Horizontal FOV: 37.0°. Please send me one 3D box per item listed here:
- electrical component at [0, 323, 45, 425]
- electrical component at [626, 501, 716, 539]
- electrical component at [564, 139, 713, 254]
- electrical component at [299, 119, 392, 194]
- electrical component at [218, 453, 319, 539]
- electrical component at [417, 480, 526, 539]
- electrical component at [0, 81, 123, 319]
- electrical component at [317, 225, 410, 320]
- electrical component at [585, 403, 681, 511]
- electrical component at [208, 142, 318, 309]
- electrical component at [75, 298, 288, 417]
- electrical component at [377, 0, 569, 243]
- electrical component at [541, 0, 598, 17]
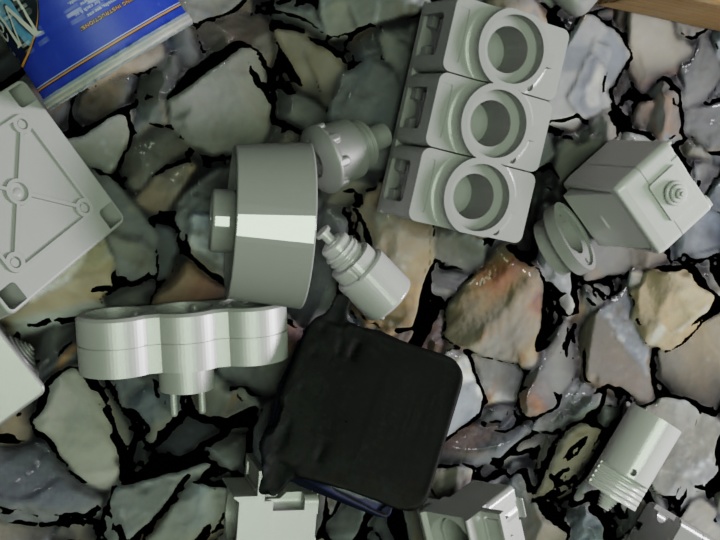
[{"bbox_3d":[-0.259,0.063,0.672,0.100,0.048,0.099,-36,106,-9],"label":"electrical component"},{"bbox_3d":[0.239,0.239,0.846,0.056,0.050,0.089,32,88,-18],"label":"electrical component"},{"bbox_3d":[0.198,-0.051,0.769,0.061,0.096,0.061,-41,107,-8],"label":"electrical component"},{"bbox_3d":[-0.007,-0.083,0.732,0.062,0.048,0.048,-25,105,-30],"label":"electrical component"},{"bbox_3d":[-0.063,0.172,0.751,0.064,0.042,0.081,2,98,-20],"label":"electrical component"},{"bbox_3d":[0.093,0.222,0.789,0.063,0.079,0.121,-24,106,-43],"label":"electrical component"},{"bbox_3d":[-0.217,-0.039,0.641,0.108,0.056,0.108,56,44,-16],"label":"electrical component"},{"bbox_3d":[0.000,0.000,0.746,0.040,0.040,0.078,-47,107,-6],"label":"electrical component"},{"bbox_3d":[0.208,0.148,0.828,0.043,0.043,0.081,32,88,-18],"label":"electrical component"},{"bbox_3d":[-0.066,-0.030,0.690,0.060,0.108,0.108,3,97,-11],"label":"electrical component"},{"bbox_3d":[-0.116,0.061,0.713,0.138,0.052,0.073,-4,99,-16],"label":"electrical component"},{"bbox_3d":[0.079,-0.101,0.740,0.089,0.062,0.150,11,94,-24],"label":"electrical component"},{"bbox_3d":[0.130,-0.220,0.736,0.095,0.053,0.059,40,107,-6],"label":"electrical component"}]
